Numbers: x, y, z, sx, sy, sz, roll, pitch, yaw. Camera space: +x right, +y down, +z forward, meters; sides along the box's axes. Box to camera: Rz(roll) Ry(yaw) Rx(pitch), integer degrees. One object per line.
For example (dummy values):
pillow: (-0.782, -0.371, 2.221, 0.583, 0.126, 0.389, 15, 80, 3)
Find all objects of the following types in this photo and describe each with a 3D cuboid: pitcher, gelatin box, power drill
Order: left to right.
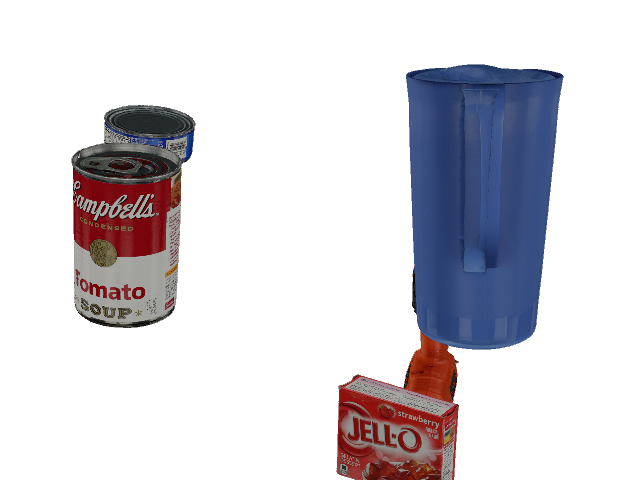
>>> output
gelatin box: (0.055, 0.146, 0.782, 0.089, 0.073, 0.030, 13, 21, 31)
power drill: (0.121, 0.091, 1.121, 0.057, 0.188, 0.184, 9, 26, 10)
pitcher: (0.139, -0.030, 0.934, 0.149, 0.243, 0.145, -11, 18, -35)

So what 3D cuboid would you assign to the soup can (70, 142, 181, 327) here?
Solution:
soup can: (-0.124, -0.004, 0.682, 0.068, 0.102, 0.068, 4, 23, -2)

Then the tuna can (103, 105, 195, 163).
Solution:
tuna can: (-0.163, -0.100, 1.017, 0.086, 0.034, 0.086, 6, 24, -3)
